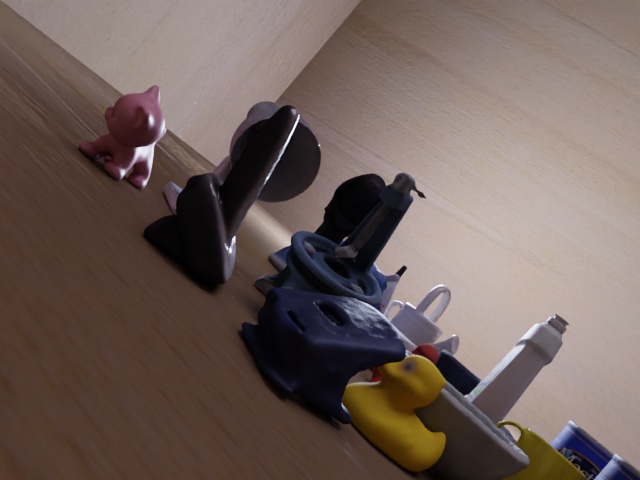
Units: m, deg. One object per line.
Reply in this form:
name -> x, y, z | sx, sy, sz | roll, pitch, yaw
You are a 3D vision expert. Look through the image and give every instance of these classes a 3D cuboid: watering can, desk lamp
watering can -> 0.214, 0.181, 1.201 | 0.172, 0.194, 0.101 | 41, 1, 17
desk lamp -> -0.110, -0.101, 0.808 | 0.118, 0.213, 0.202 | 40, 1, -30

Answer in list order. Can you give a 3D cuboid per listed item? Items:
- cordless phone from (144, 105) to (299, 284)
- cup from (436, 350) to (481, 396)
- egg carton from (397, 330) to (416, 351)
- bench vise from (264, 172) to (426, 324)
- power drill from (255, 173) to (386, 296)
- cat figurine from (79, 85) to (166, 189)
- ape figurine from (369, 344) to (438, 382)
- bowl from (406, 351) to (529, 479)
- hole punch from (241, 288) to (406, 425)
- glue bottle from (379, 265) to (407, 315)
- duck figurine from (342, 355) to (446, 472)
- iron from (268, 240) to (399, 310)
cordless phone -> -0.078, -0.051, 0.585 | 0.094, 0.185, 0.147 | 40, 1, -10
cup -> 0.242, 0.273, 1.052 | 0.092, 0.095, 0.117 | 40, 1, -43
egg carton -> 0.097, 0.168, 0.939 | 0.107, 0.069, 0.151 | 41, 1, 29
bench vise -> 0.028, 0.015, 0.670 | 0.121, 0.219, 0.207 | 40, 1, -4
power drill -> 0.007, 0.003, 0.783 | 0.075, 0.208, 0.229 | 40, 1, -2
cat figurine -> -0.222, -0.132, 0.697 | 0.067, 0.117, 0.128 | 40, 1, 4
ape figurine -> 0.118, 0.174, 0.754 | 0.077, 0.092, 0.076 | 41, 1, 36
bowl -> 0.128, 0.197, 0.599 | 0.167, 0.074, 0.167 | 40, 1, 0
hole punch -> 0.002, 0.081, 0.474 | 0.101, 0.091, 0.108 | 40, 1, -31
glue bottle -> 0.127, 0.120, 1.224 | 0.078, 0.173, 0.037 | 40, 1, -41
duck figurine -> 0.079, 0.149, 0.524 | 0.104, 0.086, 0.078 | 41, 1, 9
iron -> 0.024, 0.056, 1.084 | 0.257, 0.141, 0.119 | 41, 1, 30
